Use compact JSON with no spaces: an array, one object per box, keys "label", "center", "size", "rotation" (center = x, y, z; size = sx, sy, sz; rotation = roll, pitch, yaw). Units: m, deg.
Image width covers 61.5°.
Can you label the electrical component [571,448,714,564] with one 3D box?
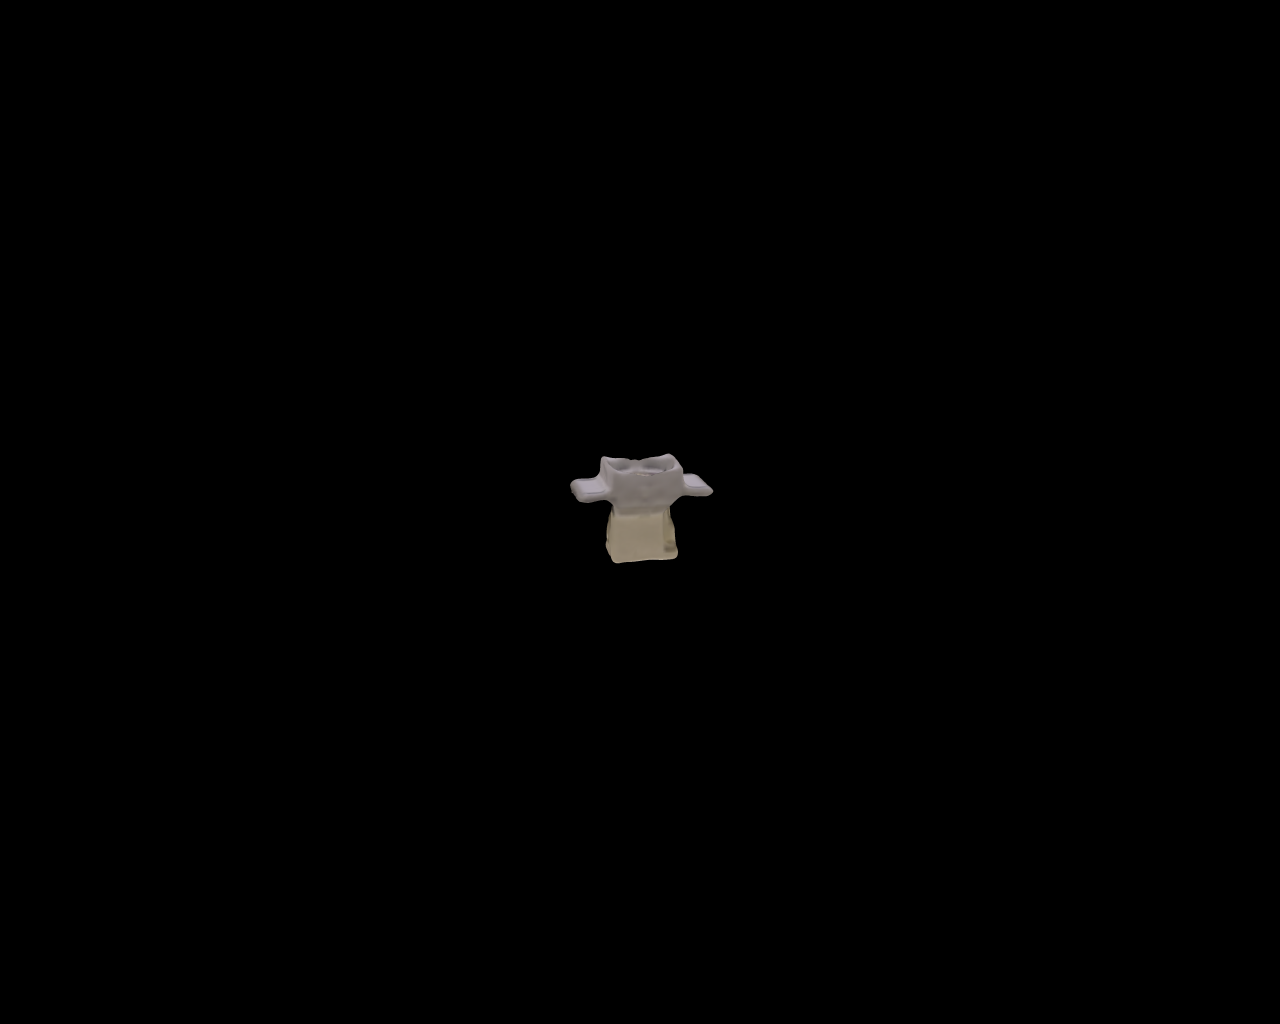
[{"label":"electrical component","center":[0.001,-0.003,0.650],"size":[0.081,0.063,0.042],"rotation":[-3,16,-9]}]
